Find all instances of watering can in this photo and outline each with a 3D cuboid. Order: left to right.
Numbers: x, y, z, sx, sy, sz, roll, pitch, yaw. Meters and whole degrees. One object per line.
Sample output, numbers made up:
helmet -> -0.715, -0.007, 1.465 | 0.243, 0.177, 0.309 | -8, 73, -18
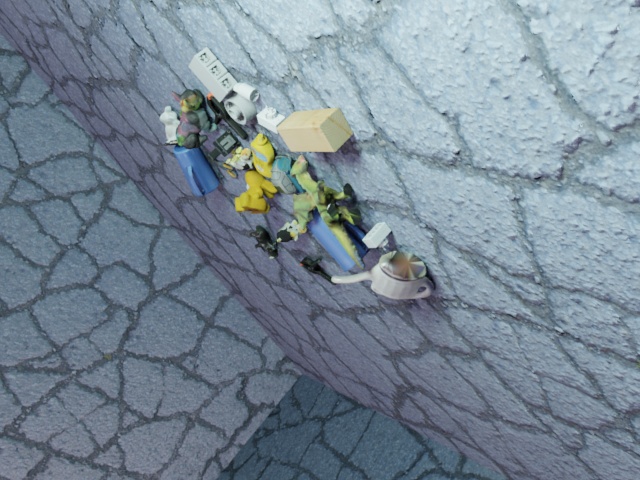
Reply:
watering can -> 0.216, 0.124, 1.724 | 0.348, 0.106, 0.219 | 10, 145, 2

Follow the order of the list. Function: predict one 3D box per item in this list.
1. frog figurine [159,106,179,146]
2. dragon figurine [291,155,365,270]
frog figurine -> -0.618, -0.487, 2.194 | 0.137, 0.123, 0.159 | -174, 78, -67
dragon figurine -> 0.005, -0.086, 1.705 | 0.242, 0.123, 0.408 | -6, 104, 52
